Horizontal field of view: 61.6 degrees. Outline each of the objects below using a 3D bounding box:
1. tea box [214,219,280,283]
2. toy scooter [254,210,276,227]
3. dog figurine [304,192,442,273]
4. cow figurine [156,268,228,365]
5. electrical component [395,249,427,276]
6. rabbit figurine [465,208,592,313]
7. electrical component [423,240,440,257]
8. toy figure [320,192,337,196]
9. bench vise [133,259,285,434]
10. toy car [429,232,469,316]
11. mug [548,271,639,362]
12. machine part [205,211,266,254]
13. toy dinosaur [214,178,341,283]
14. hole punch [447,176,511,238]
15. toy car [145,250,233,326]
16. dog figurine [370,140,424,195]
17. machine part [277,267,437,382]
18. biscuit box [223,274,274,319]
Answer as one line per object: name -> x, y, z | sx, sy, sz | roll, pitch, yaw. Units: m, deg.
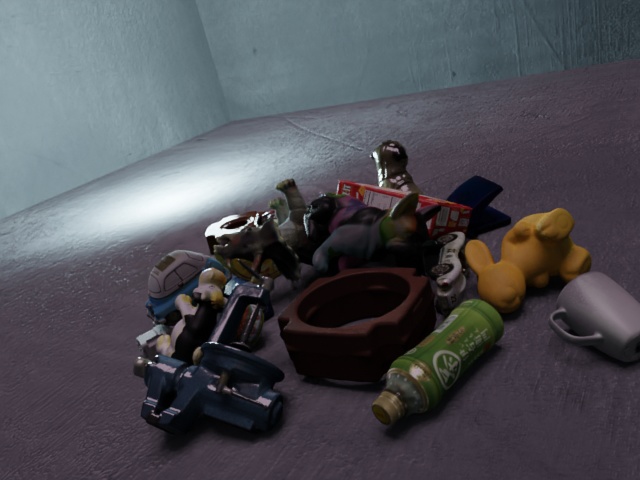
tea box -> -0.126, 0.034, 1.126 | 0.169, 0.098, 0.068 | -28, 25, -35
toy scooter -> -0.079, -0.039, 1.235 | 0.184, 0.075, 0.135 | -1, -18, 24
dog figurine -> 0.090, -0.033, 0.913 | 0.219, 0.108, 0.191 | -31, 55, 29
cow figurine -> -0.194, 0.130, 0.863 | 0.068, 0.167, 0.098 | 24, 5, -35
electrical component -> 0.160, 0.053, 0.928 | 0.048, 0.074, 0.119 | -11, 25, 14
rabbit figurine -> 0.299, 0.037, 0.828 | 0.173, 0.121, 0.163 | -46, 30, -21
electrical component -> 0.222, 0.012, 1.054 | 0.063, 0.021, 0.094 | -4, 22, 23
toy figure -> 0.063, -0.085, 1.231 | 0.154, 0.057, 0.064 | 0, 53, -29
bench vise -> -0.136, 0.154, 0.745 | 0.224, 0.128, 0.240 | 6, 61, 28
toy car -> 0.218, 0.051, 0.889 | 0.056, 0.073, 0.202 | -7, 22, 20
mug -> 0.353, 0.102, 0.671 | 0.110, 0.080, 0.107 | -13, 30, -12
machine part -> -0.207, -0.021, 1.371 | 0.179, 0.056, 0.179 | -14, 20, 5
toy dinosaur -> -0.001, -0.001, 1.067 | 0.404, 0.192, 0.131 | 6, -26, -40
hole punch -> 0.317, -0.069, 1.113 | 0.116, 0.092, 0.142 | -21, 25, -7
toy car -> -0.249, 0.072, 0.960 | 0.162, 0.102, 0.109 | -36, 29, -21
dog figurine -> 0.183, -0.114, 1.165 | 0.121, 0.190, 0.173 | -26, 25, -26
machine part -> 0.058, 0.120, 0.796 | 0.202, 0.087, 0.201 | -2, 23, 31
biscuit box -> -0.170, 0.105, 1.022 | 0.059, 0.062, 0.203 | -28, 26, -32
